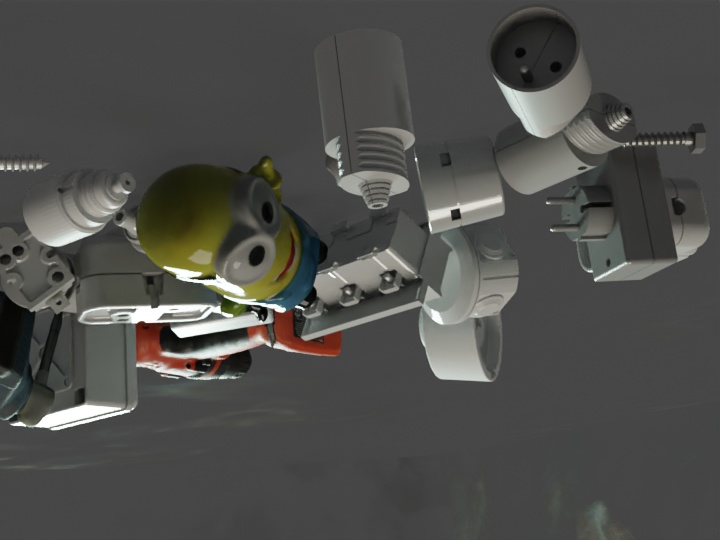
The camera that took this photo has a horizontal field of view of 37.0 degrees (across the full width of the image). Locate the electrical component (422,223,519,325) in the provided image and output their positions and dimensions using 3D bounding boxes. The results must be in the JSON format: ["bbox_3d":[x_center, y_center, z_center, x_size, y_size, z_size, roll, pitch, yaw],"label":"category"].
[{"bbox_3d":[0.081,0.001,0.840,0.051,0.080,0.080,-4,167,-31],"label":"electrical component"}]

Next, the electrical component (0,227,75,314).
[{"bbox_3d":[-0.226,0.002,0.746,0.048,0.066,0.055,-39,-177,-15],"label":"electrical component"}]

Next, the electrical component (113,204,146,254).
[{"bbox_3d":[-0.139,-0.028,0.709,0.035,0.035,0.061,-13,163,24],"label":"electrical component"}]

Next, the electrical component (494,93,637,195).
[{"bbox_3d":[0.122,-0.077,0.619,0.043,0.043,0.081,5,161,-40],"label":"electrical component"}]

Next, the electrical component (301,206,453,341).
[{"bbox_3d":[0.000,0.000,0.811,0.121,0.078,0.063,-19,132,40],"label":"electrical component"}]

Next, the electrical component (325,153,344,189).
[{"bbox_3d":[0.006,-0.070,0.611,0.035,0.035,0.061,1,162,-28],"label":"electrical component"}]

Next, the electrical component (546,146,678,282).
[{"bbox_3d":[0.159,-0.038,0.711,0.076,0.083,0.047,-2,165,-18],"label":"electrical component"}]

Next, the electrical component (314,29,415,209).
[{"bbox_3d":[0.004,-0.069,0.515,0.043,0.081,0.043,-6,166,-2],"label":"electrical component"}]

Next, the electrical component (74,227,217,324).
[{"bbox_3d":[-0.155,0.004,0.775,0.095,0.059,0.054,-1,165,-23],"label":"electrical component"}]

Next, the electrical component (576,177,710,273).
[{"bbox_3d":[0.216,-0.033,0.817,0.059,0.053,0.095,0,164,-25],"label":"electrical component"}]

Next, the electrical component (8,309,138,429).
[{"bbox_3d":[-0.243,0.072,0.905,0.109,0.108,0.056,-17,160,35],"label":"electrical component"}]

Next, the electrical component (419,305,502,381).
[{"bbox_3d":[0.089,0.050,0.991,0.060,0.108,0.108,-6,167,20],"label":"electrical component"}]

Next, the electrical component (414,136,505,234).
[{"bbox_3d":[0.061,-0.054,0.663,0.047,0.055,0.055,-11,166,3],"label":"electrical component"}]

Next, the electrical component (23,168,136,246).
[{"bbox_3d":[-0.163,-0.041,0.633,0.078,0.040,0.040,-16,163,34],"label":"electrical component"}]

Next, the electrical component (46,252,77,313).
[{"bbox_3d":[-0.201,0.013,0.824,0.043,0.043,0.081,-16,164,32],"label":"electrical component"}]

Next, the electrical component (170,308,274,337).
[{"bbox_3d":[-0.118,0.029,0.926,0.083,0.047,0.075,-9,165,-1],"label":"electrical component"}]

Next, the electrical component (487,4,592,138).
[{"bbox_3d":[0.092,-0.095,0.533,0.043,0.043,0.081,-11,166,16],"label":"electrical component"}]

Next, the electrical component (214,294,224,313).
[{"bbox_3d":[-0.099,0.008,0.848,0.045,0.045,0.055,5,162,-39],"label":"electrical component"}]
